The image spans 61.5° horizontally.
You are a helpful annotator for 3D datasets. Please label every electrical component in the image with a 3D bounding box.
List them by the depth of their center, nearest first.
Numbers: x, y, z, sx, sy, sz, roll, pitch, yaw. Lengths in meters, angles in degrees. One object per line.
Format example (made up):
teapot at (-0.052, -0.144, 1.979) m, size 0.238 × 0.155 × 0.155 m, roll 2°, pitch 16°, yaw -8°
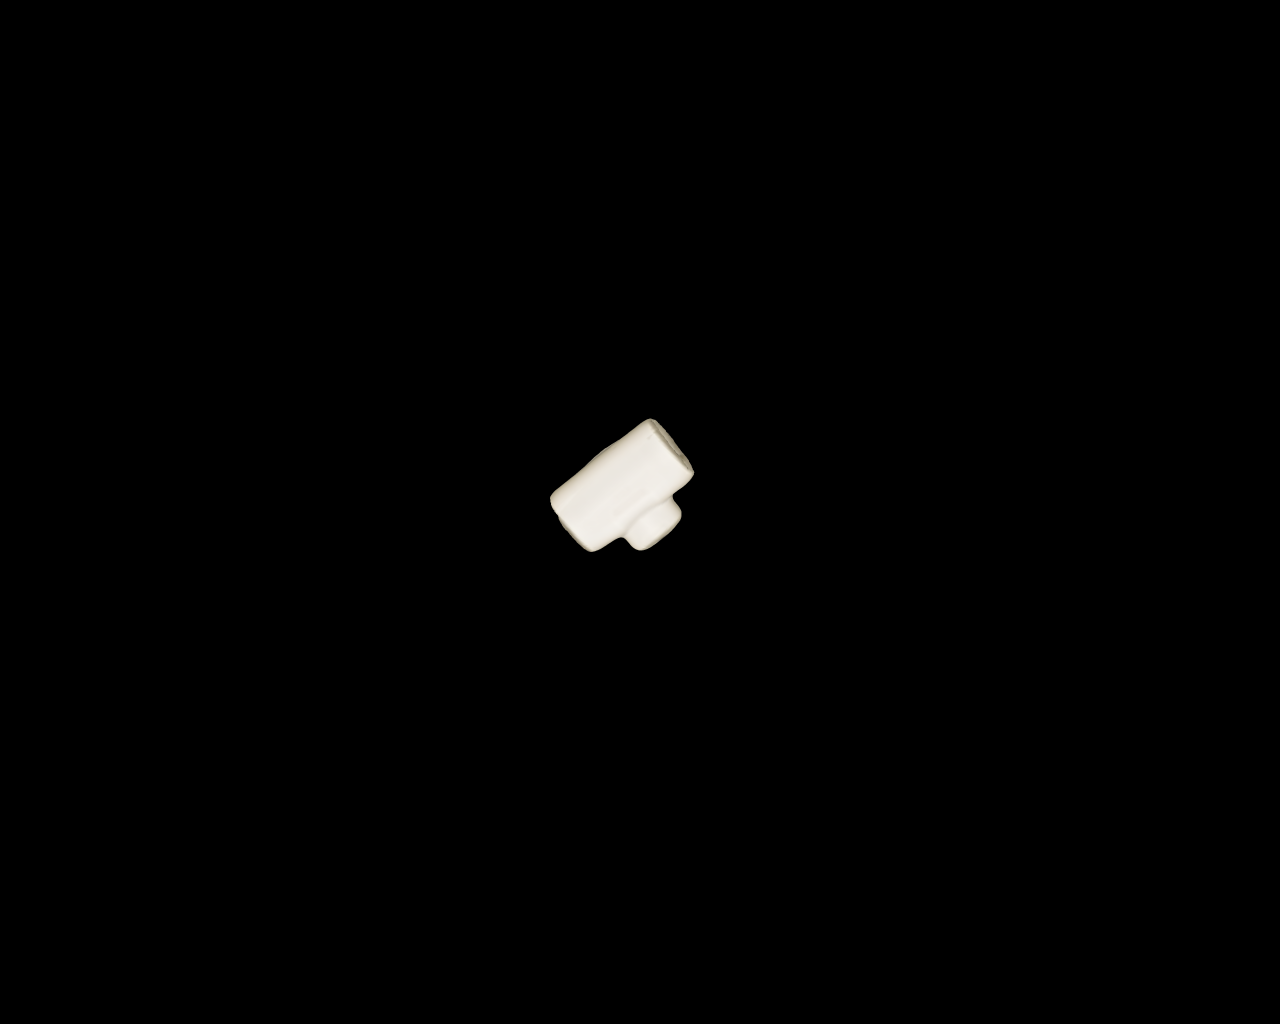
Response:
electrical component at (0.001, -0.003, 0.650) m, size 0.077 × 0.079 × 0.043 m, roll -38°, pitch 9°, yaw 7°
